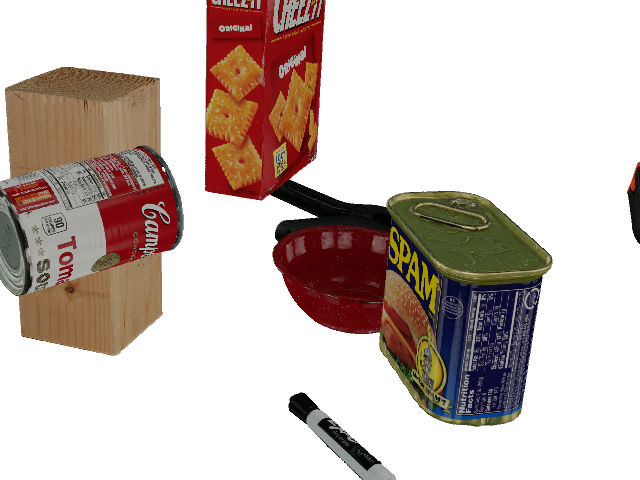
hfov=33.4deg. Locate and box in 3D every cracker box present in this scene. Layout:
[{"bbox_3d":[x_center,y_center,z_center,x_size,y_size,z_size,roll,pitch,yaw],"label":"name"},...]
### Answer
[{"bbox_3d":[-0.051,-0.166,1.064,0.072,0.214,0.164,11,22,17],"label":"cracker box"}]

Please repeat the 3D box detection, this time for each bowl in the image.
[{"bbox_3d":[0.033,0.043,1.005,0.162,0.055,0.162,5,24,-3],"label":"bowl"}]

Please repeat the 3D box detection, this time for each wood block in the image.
[{"bbox_3d":[-0.185,-0.025,0.854,0.091,0.206,0.090,10,23,16],"label":"wood block"}]

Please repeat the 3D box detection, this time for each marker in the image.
[{"bbox_3d":[0.013,0.153,0.818,0.020,0.020,0.121,0,25,-40],"label":"marker"}]

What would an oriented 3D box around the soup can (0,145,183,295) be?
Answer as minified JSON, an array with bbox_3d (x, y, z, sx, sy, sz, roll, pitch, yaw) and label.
[{"bbox_3d":[-0.143,-0.013,0.639,0.102,0.068,0.069,-19,10,-33],"label":"soup can"}]

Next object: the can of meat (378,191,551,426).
[{"bbox_3d":[0.067,0.032,0.532,0.057,0.084,0.102,-3,24,-15],"label":"can of meat"}]

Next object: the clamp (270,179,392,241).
[{"bbox_3d":[0.037,-0.016,1.203,0.210,0.036,0.164,14,22,-5],"label":"clamp"}]

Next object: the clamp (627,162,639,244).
[{"bbox_3d":[0.270,0.008,0.696,0.120,0.039,0.171,-4,46,-22],"label":"clamp"}]
